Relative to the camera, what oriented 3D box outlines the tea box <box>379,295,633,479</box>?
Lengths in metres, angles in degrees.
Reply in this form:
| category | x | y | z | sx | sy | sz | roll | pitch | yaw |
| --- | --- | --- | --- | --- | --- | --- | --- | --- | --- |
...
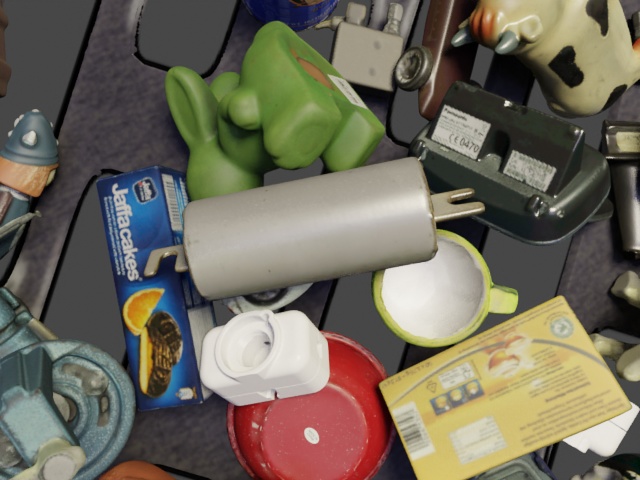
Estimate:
| category | x | y | z | sx | sy | sz | roll | pitch | yaw |
| --- | --- | --- | --- | --- | --- | --- | --- | --- | --- |
| tea box | 0.147 | 0.129 | 0.444 | 0.170 | 0.068 | 0.098 | -28 | 63 | 13 |

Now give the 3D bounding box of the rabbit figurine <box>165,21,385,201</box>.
| category | x | y | z | sx | sy | sz | roll | pitch | yaw |
| --- | --- | --- | --- | --- | --- | --- | --- | --- | --- |
| rabbit figurine | -0.063 | -0.084 | 0.447 | 0.170 | 0.121 | 0.159 | -45 | 77 | 26 |

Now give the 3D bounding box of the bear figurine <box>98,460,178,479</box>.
| category | x | y | z | sx | sy | sz | roll | pitch | yaw |
| --- | --- | --- | --- | --- | --- | --- | --- | --- | --- |
| bear figurine | -0.097 | 0.252 | 0.429 | 0.196 | 0.120 | 0.132 | 9 | 51 | 16 |

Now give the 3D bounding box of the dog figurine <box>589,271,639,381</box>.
| category | x | y | z | sx | sy | sz | roll | pitch | yaw |
| --- | --- | --- | --- | --- | --- | --- | --- | --- | --- |
| dog figurine | 0.343 | 0.113 | 0.440 | 0.190 | 0.172 | 0.121 | 37 | 89 | 3 |

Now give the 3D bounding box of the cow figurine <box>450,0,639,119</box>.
| category | x | y | z | sx | sy | sz | roll | pitch | yaw |
| --- | --- | --- | --- | --- | --- | --- | --- | --- | --- |
| cow figurine | 0.193 | -0.173 | 0.446 | 0.194 | 0.086 | 0.127 | 35 | 94 | -39 |

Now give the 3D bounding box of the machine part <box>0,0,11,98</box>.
| category | x | y | z | sx | sy | sz | roll | pitch | yaw |
| --- | --- | --- | --- | --- | --- | --- | --- | --- | --- |
| machine part | -0.364 | -0.173 | 0.470 | 0.179 | 0.056 | 0.179 | 0 | 90 | -3 |

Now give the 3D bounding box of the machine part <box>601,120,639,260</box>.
| category | x | y | z | sx | sy | sz | roll | pitch | yaw |
| --- | --- | --- | --- | --- | --- | --- | --- | --- | --- |
| machine part | 0.301 | -0.046 | 0.505 | 0.084 | 0.039 | 0.138 | -4 | 88 | -11 |

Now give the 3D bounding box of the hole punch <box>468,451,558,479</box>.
| category | x | y | z | sx | sy | sz | roll | pitch | yaw |
| --- | --- | --- | --- | --- | --- | --- | --- | --- | --- |
| hole punch | 0.171 | 0.254 | 0.480 | 0.116 | 0.092 | 0.142 | -35 | 94 | 28 |

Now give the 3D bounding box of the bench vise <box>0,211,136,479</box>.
| category | x | y | z | sx | sy | sz | roll | pitch | yaw |
| --- | --- | --- | --- | --- | --- | --- | --- | --- | --- |
| bench vise | -0.215 | 0.104 | 0.393 | 0.129 | 0.241 | 0.223 | -28 | 105 | -27 |

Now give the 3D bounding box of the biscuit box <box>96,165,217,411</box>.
| category | x | y | z | sx | sy | sz | roll | pitch | yaw |
| --- | --- | --- | --- | --- | --- | --- | --- | --- | --- |
| biscuit box | -0.136 | 0.040 | 0.469 | 0.063 | 0.059 | 0.202 | -11 | 89 | 11 |

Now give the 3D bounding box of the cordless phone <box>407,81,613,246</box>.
| category | x | y | z | sx | sy | sz | roll | pitch | yaw |
| --- | --- | --- | --- | --- | --- | --- | --- | --- | --- |
| cordless phone | 0.176 | -0.059 | 0.459 | 0.147 | 0.184 | 0.088 | 35 | 111 | 34 |

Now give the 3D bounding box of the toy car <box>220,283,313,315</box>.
| category | x | y | z | sx | sy | sz | roll | pitch | yaw |
| --- | --- | --- | --- | --- | --- | --- | --- | --- | --- |
| toy car | -0.001 | -0.001 | 0.471 | 0.202 | 0.074 | 0.056 | -32 | 117 | -2 |

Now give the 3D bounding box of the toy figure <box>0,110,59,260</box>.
| category | x | y | z | sx | sy | sz | roll | pitch | yaw |
| --- | --- | --- | --- | --- | --- | --- | --- | --- | --- |
| toy figure | -0.276 | -0.041 | 0.469 | 0.064 | 0.057 | 0.154 | 35 | 91 | 20 |

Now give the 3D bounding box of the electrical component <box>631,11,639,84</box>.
| category | x | y | z | sx | sy | sz | roll | pitch | yaw |
| --- | --- | --- | --- | --- | --- | --- | --- | --- | --- |
| electrical component | 0.330 | -0.174 | 0.514 | 0.063 | 0.021 | 0.094 | -8 | 91 | -2 |

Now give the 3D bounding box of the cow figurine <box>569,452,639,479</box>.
| category | x | y | z | sx | sy | sz | roll | pitch | yaw |
| --- | --- | --- | --- | --- | --- | --- | --- | --- | --- |
| cow figurine | 0.317 | 0.221 | 0.464 | 0.167 | 0.068 | 0.098 | 8 | 131 | -11 |

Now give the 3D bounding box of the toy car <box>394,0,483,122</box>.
| category | x | y | z | sx | sy | sz | roll | pitch | yaw |
| --- | --- | --- | --- | --- | --- | --- | --- | --- | --- |
| toy car | 0.119 | -0.202 | 0.482 | 0.089 | 0.053 | 0.202 | 13 | 90 | -41 |

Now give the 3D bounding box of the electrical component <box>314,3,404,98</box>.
| category | x | y | z | sx | sy | sz | roll | pitch | yaw |
| --- | --- | --- | --- | --- | --- | --- | --- | --- | --- |
| electrical component | 0.033 | -0.165 | 0.491 | 0.078 | 0.045 | 0.102 | 4 | 90 | -11 |

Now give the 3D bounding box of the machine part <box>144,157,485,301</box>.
| category | x | y | z | sx | sy | sz | roll | pitch | yaw |
| --- | --- | --- | --- | --- | --- | --- | --- | --- | --- |
| machine part | -0.007 | -0.007 | 0.388 | 0.243 | 0.079 | 0.079 | -11 | 90 | 4 |
